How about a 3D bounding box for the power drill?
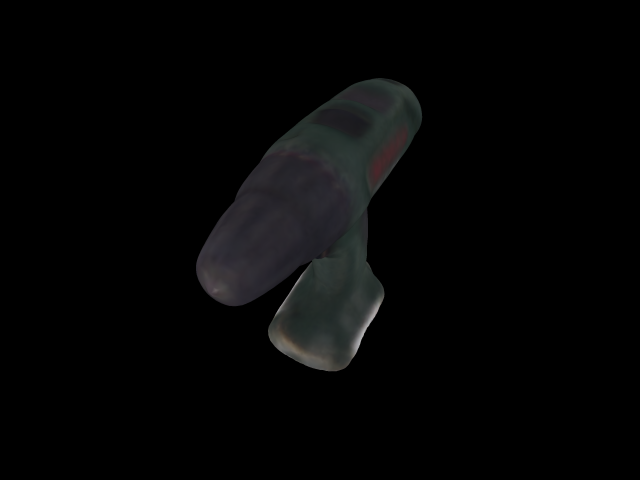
[{"bbox_3d":[0.004,0.001,0.400,0.075,0.208,0.230,21,54,16],"label":"power drill"}]
